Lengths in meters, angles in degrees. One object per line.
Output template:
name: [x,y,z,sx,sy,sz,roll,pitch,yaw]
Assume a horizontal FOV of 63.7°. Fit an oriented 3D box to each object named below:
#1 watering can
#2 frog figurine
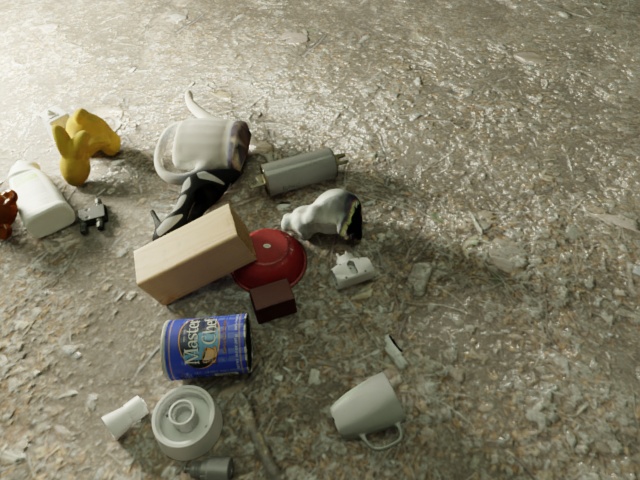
watering can: [-0.279,-0.263,1.270,0.224,0.101,0.356,2,51,3]
frog figurine: [0.003,-0.054,1.082,0.160,0.121,0.139,13,18,23]
